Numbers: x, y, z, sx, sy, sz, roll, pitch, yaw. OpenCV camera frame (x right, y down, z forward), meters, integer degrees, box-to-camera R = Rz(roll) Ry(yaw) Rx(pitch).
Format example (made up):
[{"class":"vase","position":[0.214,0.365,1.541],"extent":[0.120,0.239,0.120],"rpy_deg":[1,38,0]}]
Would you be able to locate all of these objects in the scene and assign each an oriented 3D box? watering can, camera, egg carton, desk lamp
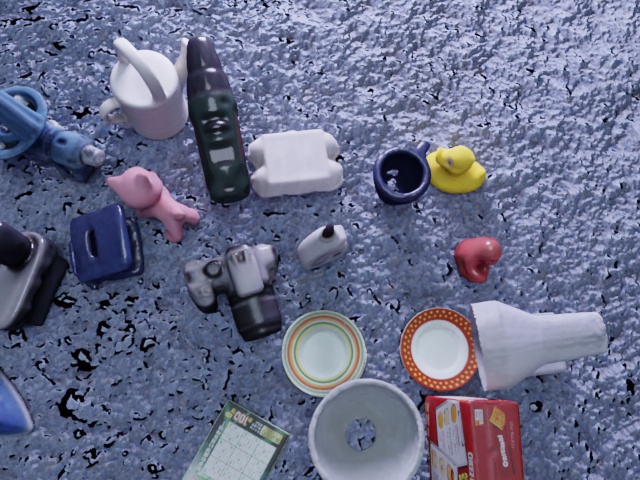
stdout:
[{"class":"watering can","position":[-0.260,-0.243,0.872],"extent":[0.101,0.194,0.173],"rpy_deg":[29,76,2]},{"class":"camera","position":[-0.120,0.084,0.856],"extent":[0.143,0.101,0.137],"rpy_deg":[-17,79,-9]},{"class":"egg carton","position":[-0.040,-0.123,0.929],"extent":[0.150,0.069,0.107],"rpy_deg":[-8,78,-7]},{"class":"desk lamp","position":[0.294,0.146,0.822],"extent":[0.203,0.213,0.118],"rpy_deg":[-6,77,-6]}]

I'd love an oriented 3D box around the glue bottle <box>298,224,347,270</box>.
[{"class":"glue bottle","position":[0.008,0.003,0.850],"extent":[0.078,0.173,0.037],"rpy_deg":[-21,79,-9]}]

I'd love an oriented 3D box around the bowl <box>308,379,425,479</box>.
[{"class":"bowl","position":[0.064,0.288,0.839],"extent":[0.167,0.074,0.167],"rpy_deg":[1,77,-5]}]

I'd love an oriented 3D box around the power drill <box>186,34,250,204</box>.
[{"class":"power drill","position":[-0.152,-0.154,0.854],"extent":[0.075,0.208,0.229],"rpy_deg":[-13,78,-8]}]

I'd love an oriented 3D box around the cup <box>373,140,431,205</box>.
[{"class":"cup","position":[0.132,-0.104,0.927],"extent":[0.091,0.095,0.118],"rpy_deg":[37,76,4]}]

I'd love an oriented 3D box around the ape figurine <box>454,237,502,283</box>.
[{"class":"ape figurine","position":[0.258,0.025,0.910],"extent":[0.076,0.092,0.078],"rpy_deg":[45,77,6]}]

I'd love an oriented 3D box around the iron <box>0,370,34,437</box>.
[{"class":"iron","position":[-0.522,0.197,0.771],"extent":[0.258,0.141,0.119],"rpy_deg":[28,76,2]}]

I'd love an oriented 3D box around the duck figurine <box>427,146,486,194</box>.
[{"class":"duck figurine","position":[0.229,-0.123,0.945],"extent":[0.104,0.086,0.077],"rpy_deg":[18,76,-1]}]

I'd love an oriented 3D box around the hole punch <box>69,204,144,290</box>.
[{"class":"hole punch","position":[-0.325,0.011,0.859],"extent":[0.101,0.091,0.108],"rpy_deg":[-12,78,-8]}]

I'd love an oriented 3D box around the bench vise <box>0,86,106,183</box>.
[{"class":"bench vise","position":[-0.418,-0.175,0.828],"extent":[0.207,0.219,0.121],"rpy_deg":[4,76,-4]}]

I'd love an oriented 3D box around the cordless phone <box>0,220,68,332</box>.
[{"class":"cordless phone","position":[-0.438,0.048,0.791],"extent":[0.094,0.185,0.148],"rpy_deg":[13,76,-2]}]

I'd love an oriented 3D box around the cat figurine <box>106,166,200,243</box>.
[{"class":"cat figurine","position":[-0.253,-0.063,0.870],"extent":[0.128,0.117,0.067],"rpy_deg":[35,76,4]}]
